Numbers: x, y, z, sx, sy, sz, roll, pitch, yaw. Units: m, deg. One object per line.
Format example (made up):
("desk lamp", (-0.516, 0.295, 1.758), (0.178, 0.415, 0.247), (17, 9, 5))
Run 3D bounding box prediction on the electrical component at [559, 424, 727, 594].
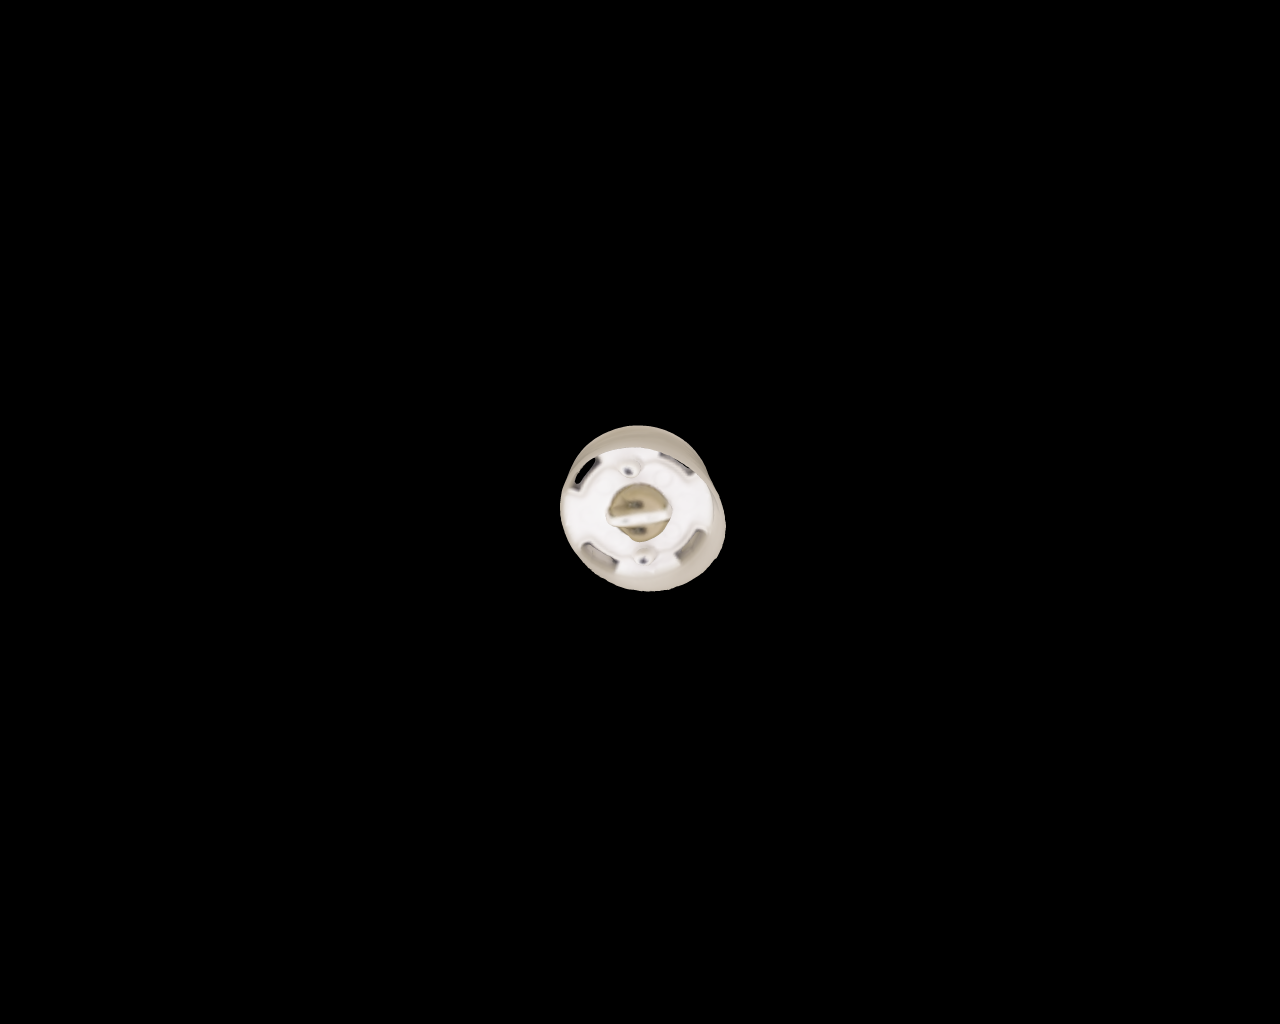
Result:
("electrical component", (0.001, -0.003, 0.650), (0.099, 0.099, 0.064), (0, 25, 0))
